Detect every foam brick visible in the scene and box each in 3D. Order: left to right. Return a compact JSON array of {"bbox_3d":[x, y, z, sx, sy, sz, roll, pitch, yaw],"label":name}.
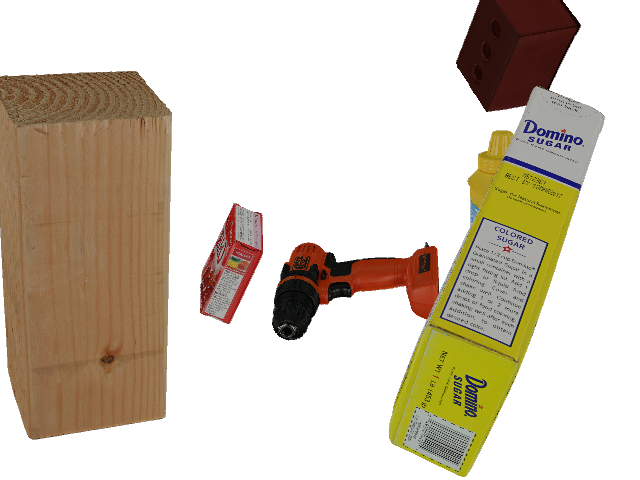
[{"bbox_3d":[0.138,-0.138,0.754,0.051,0.053,0.078,-15,-32,-21],"label":"foam brick"}]

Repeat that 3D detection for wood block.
[{"bbox_3d":[-0.148,0.008,0.661,0.090,0.206,0.090,-6,28,-23],"label":"wood block"}]

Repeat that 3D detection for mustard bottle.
[{"bbox_3d":[0.159,-0.003,0.956,0.058,0.192,0.096,0,18,3],"label":"mustard bottle"}]

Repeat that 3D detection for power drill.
[{"bbox_3d":[0.042,0.056,1.225,0.188,0.057,0.184,0,28,8],"label":"power drill"}]

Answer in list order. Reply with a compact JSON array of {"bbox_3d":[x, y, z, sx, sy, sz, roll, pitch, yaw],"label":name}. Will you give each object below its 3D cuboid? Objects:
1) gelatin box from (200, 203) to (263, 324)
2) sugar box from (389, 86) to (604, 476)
[{"bbox_3d":[-0.077,0.018,0.915,0.030,0.073,0.089,22,20,-14],"label":"gelatin box"},{"bbox_3d":[0.087,0.015,0.509,0.048,0.093,0.176,24,49,10],"label":"sugar box"}]
